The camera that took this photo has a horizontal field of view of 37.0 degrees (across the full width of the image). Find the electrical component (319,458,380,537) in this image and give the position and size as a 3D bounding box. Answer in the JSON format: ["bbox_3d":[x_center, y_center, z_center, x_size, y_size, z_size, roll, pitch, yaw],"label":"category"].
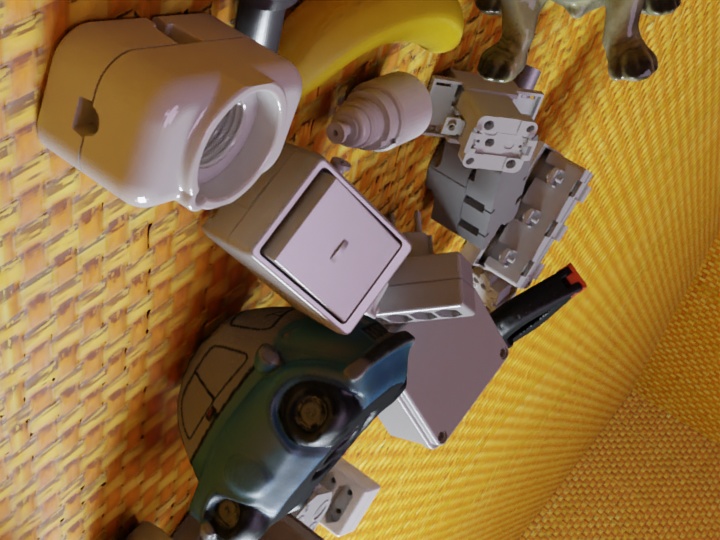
[{"bbox_3d":[-0.019,0.184,0.916,0.047,0.066,0.077,-59,161,5],"label":"electrical component"}]

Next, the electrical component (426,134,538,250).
[{"bbox_3d":[0.086,-0.069,0.786,0.050,0.056,0.089,-44,157,-31],"label":"electrical component"}]

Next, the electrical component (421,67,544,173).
[{"bbox_3d":[0.082,-0.096,0.703,0.081,0.063,0.042,4,128,-21],"label":"electrical component"}]

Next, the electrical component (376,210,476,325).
[{"bbox_3d":[0.033,-0.004,0.750,0.047,0.083,0.075,33,52,-71],"label":"electrical component"}]

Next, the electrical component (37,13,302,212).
[{"bbox_3d":[-0.069,-0.062,0.424,0.095,0.059,0.053,-26,144,-55],"label":"electrical component"}]

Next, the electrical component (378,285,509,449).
[{"bbox_3d":[0.049,0.060,0.824,0.108,0.056,0.108,-49,124,-27],"label":"electrical component"}]

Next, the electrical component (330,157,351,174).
[{"bbox_3d":[-0.025,-0.027,0.610,0.040,0.040,0.078,-20,140,-59],"label":"electrical component"}]

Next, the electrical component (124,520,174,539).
[{"bbox_3d":[-0.123,0.216,0.666,0.060,0.108,0.108,-40,155,-26],"label":"electrical component"}]

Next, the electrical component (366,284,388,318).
[{"bbox_3d":[0.000,0.000,0.710,0.062,0.048,0.048,-61,161,-9],"label":"electrical component"}]

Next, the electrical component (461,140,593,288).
[{"bbox_3d":[0.151,-0.049,0.958,0.121,0.063,0.079,-60,160,9],"label":"electrical component"}]

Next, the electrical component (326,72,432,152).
[{"bbox_3d":[0.008,-0.085,0.599,0.078,0.040,0.040,-31,148,-51],"label":"electrical component"}]

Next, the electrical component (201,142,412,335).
[{"bbox_3d":[-0.020,-0.012,0.553,0.096,0.061,0.061,42,80,-36],"label":"electrical component"}]

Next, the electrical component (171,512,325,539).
[{"bbox_3d":[-0.082,0.217,0.754,0.108,0.109,0.056,-55,158,-6],"label":"electrical component"}]

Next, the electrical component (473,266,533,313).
[{"bbox_3d":[0.137,0.008,1.044,0.055,0.048,0.066,-39,155,-24],"label":"electrical component"}]

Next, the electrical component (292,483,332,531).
[{"bbox_3d":[-0.064,0.187,0.836,0.080,0.051,0.080,-47,158,-25],"label":"electrical component"}]
